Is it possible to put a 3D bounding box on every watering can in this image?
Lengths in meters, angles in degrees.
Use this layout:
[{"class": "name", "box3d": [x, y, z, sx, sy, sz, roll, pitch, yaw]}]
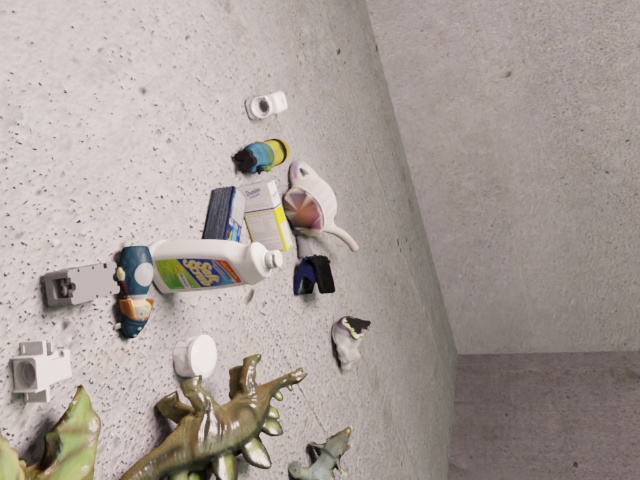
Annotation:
[{"class": "watering can", "box3d": [0.005, -0.077, 1.533, 0.345, 0.103, 0.228, 58, 28, -10]}]

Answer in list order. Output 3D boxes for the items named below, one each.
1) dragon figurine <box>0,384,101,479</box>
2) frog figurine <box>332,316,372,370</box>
[{"class": "dragon figurine", "box3d": [-0.365, 0.268, 0.620, 0.245, 0.122, 0.406, -42, 130, -71]}, {"class": "frog figurine", "box3d": [0.086, 0.331, 1.669, 0.140, 0.123, 0.156, -65, 178, -64]}]
